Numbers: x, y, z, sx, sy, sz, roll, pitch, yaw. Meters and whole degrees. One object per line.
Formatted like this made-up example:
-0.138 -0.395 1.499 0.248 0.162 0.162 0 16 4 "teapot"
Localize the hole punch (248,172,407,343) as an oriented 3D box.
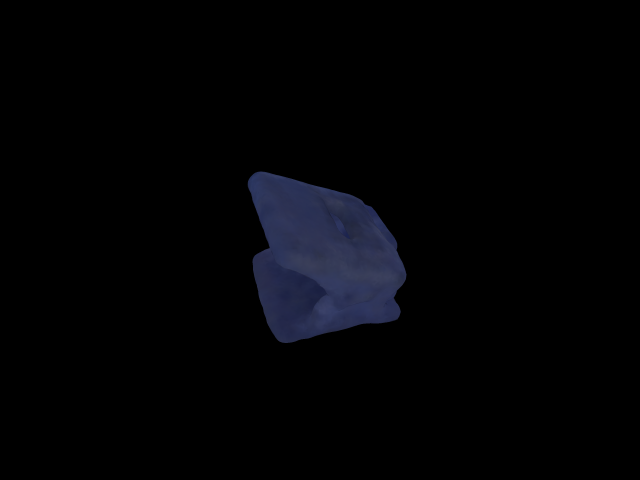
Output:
0.004 0.001 0.400 0.101 0.091 0.108 -11 39 -13 "hole punch"
